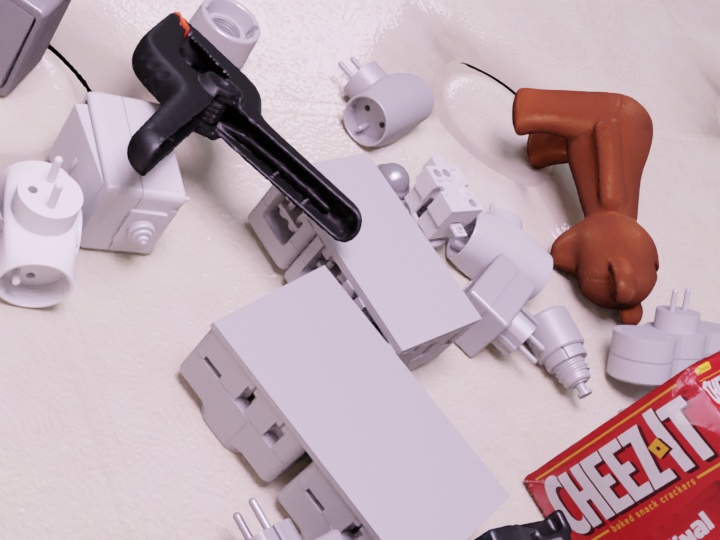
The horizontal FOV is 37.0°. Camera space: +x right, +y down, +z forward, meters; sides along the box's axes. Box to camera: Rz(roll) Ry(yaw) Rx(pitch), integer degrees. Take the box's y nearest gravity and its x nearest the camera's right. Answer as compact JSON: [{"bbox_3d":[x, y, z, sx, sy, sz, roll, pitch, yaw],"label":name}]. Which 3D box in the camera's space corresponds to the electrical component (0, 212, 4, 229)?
[{"bbox_3d":[-0.251,-0.035,0.586,0.089,0.050,0.055,-6,60,-42],"label":"electrical component"}]

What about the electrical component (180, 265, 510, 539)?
[{"bbox_3d":[-0.011,0.101,0.656,0.186,0.060,0.105,51,40,9],"label":"electrical component"}]

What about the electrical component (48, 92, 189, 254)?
[{"bbox_3d":[-0.153,-0.056,0.676,0.061,0.061,0.096,6,52,-36],"label":"electrical component"}]

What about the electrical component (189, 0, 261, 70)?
[{"bbox_3d":[-0.109,-0.177,0.830,0.055,0.047,0.055,22,44,-23],"label":"electrical component"}]

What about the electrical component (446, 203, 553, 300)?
[{"bbox_3d":[0.115,-0.024,0.884,0.077,0.043,0.079,28,42,-18],"label":"electrical component"}]

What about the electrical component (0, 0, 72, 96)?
[{"bbox_3d":[-0.228,-0.168,0.686,0.062,0.096,0.061,34,41,-12],"label":"electrical component"}]

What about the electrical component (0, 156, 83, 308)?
[{"bbox_3d":[-0.182,-0.032,0.617,0.044,0.079,0.077,9,50,-27],"label":"electrical component"}]

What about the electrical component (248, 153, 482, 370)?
[{"bbox_3d":[0.000,0.000,0.753,0.089,0.061,0.150,-17,68,-46],"label":"electrical component"}]

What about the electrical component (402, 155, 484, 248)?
[{"bbox_3d":[0.059,-0.048,0.848,0.048,0.055,0.066,-7,60,-43],"label":"electrical component"}]

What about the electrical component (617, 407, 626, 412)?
[{"bbox_3d":[0.249,0.116,0.855,0.081,0.064,0.042,-8,62,-43],"label":"electrical component"}]

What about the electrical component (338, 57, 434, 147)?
[{"bbox_3d":[0.013,-0.148,0.907,0.079,0.044,0.077,49,40,7],"label":"electrical component"}]

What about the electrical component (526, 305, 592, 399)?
[{"bbox_3d":[0.158,0.064,0.845,0.040,0.040,0.078,-4,59,-41],"label":"electrical component"}]

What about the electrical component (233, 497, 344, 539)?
[{"bbox_3d":[-0.044,0.159,0.575,0.047,0.065,0.076,-16,67,-46],"label":"electrical component"}]

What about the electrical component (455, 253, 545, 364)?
[{"bbox_3d":[0.110,0.040,0.821,0.077,0.047,0.066,44,40,1],"label":"electrical component"}]

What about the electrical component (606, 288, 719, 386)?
[{"bbox_3d":[0.266,0.051,0.908,0.138,0.073,0.052,-2,14,-41],"label":"electrical component"}]
